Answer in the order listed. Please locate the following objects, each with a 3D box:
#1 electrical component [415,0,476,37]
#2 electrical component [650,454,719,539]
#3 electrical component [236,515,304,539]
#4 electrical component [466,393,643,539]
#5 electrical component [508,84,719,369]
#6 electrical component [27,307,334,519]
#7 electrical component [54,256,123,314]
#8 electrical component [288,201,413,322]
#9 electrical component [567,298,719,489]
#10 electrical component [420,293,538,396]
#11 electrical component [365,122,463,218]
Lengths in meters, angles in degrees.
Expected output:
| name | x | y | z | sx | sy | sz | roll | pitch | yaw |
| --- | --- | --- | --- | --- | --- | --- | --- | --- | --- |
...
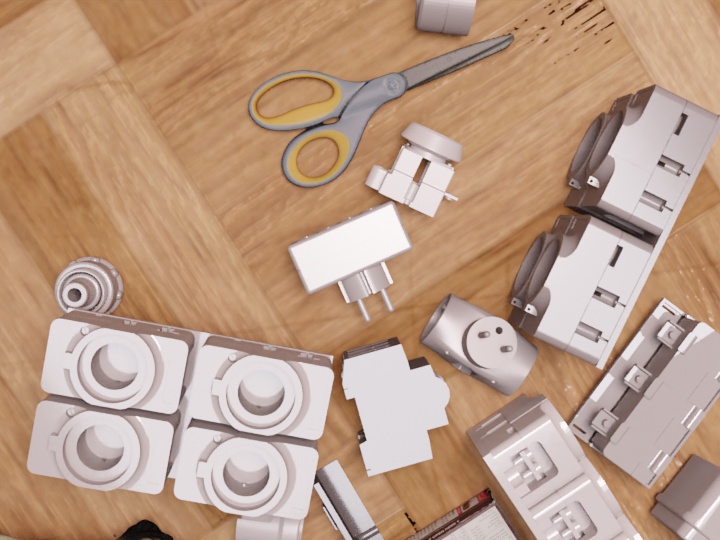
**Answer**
| name | x | y | z | sx | sy | sz | roll | pitch | yaw |
| --- | --- | --- | --- | --- | --- | --- | --- | --- | --- |
| electrical component | 0.084 | -0.238 | 0.775 | 0.074 | 0.052 | 0.138 | 6 | 93 | -3 |
| electrical component | 0.282 | 0.197 | 0.797 | 0.113 | 0.078 | 0.057 | 39 | 89 | -4 |
| electrical component | -0.067 | 0.190 | 0.804 | 0.046 | 0.040 | 0.040 | 7 | 93 | 3 |
| electrical component | 0.149 | 0.170 | 0.784 | 0.062 | 0.089 | 0.150 | -34 | 94 | 0 |
| electrical component | 0.173 | -0.033 | 0.764 | 0.060 | 0.105 | 0.186 | 26 | 92 | -3 |
| electrical component | -0.118 | 0.097 | 0.725 | 0.186 | 0.060 | 0.105 | 11 | 94 | -4 |
| electrical component | -0.199 | 0.015 | 0.776 | 0.048 | 0.062 | 0.048 | 0 | 94 | -2 |
| electrical component | 0.000 | 0.000 | 0.790 | 0.083 | 0.047 | 0.075 | -24 | 94 | 0 |
| electrical component | 0.223 | 0.093 | 0.795 | 0.079 | 0.063 | 0.121 | 36 | 92 | -4 |
| electrical component | 0.091 | 0.053 | 0.780 | 0.077 | 0.079 | 0.043 | 32 | 81 | -3 |
| electrical component | 0.045 | -0.075 | 0.788 | 0.066 | 0.048 | 0.055 | 25 | 100 | -3 |
